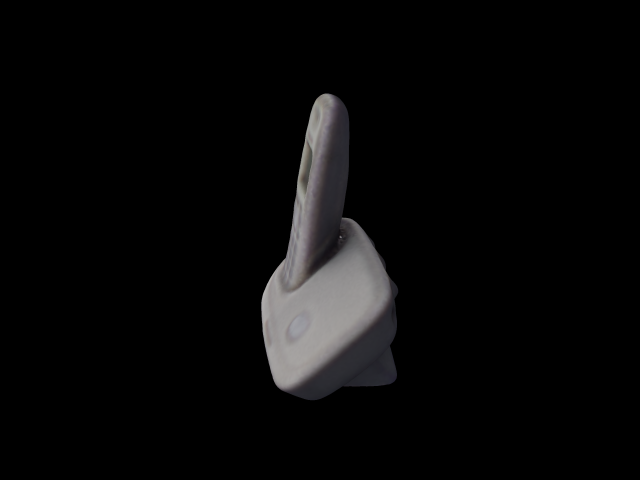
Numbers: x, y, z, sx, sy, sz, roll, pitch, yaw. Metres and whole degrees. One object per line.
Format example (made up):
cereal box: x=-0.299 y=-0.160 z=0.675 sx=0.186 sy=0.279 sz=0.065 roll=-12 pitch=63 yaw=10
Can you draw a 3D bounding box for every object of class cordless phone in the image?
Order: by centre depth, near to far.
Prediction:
cordless phone: x=0.004 y=0.001 z=0.400 sx=0.094 sy=0.185 sz=0.147 roll=-6 pitch=28 yaw=-11
